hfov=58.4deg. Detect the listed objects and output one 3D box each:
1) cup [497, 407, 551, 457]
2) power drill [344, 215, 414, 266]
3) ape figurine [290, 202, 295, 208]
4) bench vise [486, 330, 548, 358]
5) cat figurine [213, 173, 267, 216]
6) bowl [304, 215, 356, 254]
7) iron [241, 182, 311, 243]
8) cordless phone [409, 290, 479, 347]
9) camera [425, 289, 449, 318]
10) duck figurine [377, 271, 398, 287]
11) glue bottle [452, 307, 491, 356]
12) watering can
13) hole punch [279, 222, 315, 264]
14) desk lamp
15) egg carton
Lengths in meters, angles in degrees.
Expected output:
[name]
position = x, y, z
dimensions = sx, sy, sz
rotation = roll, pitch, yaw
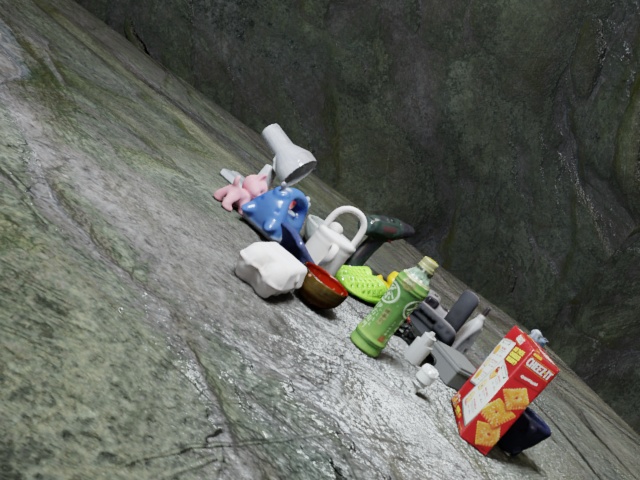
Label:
[cup]
position = 0.402, 0.393, 1.155
dimensions = 0.091, 0.095, 0.118
rotation = 40, 10, 13
[power drill]
position = 0.162, 0.016, 1.680
dimensions = 0.075, 0.208, 0.231
rotation = 45, 12, 35
[ape figurine]
position = -0.090, -0.105, 1.687
dimensions = 0.076, 0.092, 0.077
rotation = 32, 11, -27
[bench vise]
position = 0.485, 0.315, 1.422
dimensions = 0.121, 0.219, 0.208
rotation = 43, 12, 28
[cat figurine]
position = -0.179, -0.124, 1.398
dimensions = 0.067, 0.117, 0.128
rotation = 43, 11, 27
[bowl]
position = 0.015, 0.006, 1.604
dimensions = 0.167, 0.074, 0.167
rotation = 36, 10, -7
[iron]
position = -0.082, -0.070, 1.425
dimensions = 0.118, 0.141, 0.259
rotation = 41, 11, 18
[cordless phone]
position = 0.326, 0.191, 1.528
dimensions = 0.147, 0.185, 0.094
rotation = 42, 11, 25
[camera]
position = 0.328, 0.203, 1.718
dimensions = 0.143, 0.100, 0.137
rotation = 37, 10, -1
[duck figurine]
position = 0.203, 0.129, 1.665
dimensions = 0.078, 0.086, 0.104
rotation = 27, 15, -46
[glue bottle]
position = 0.414, 0.254, 1.583
dimensions = 0.078, 0.173, 0.037
rotation = 28, 14, -43
[watering can]
position = 0.028, 0.004, 1.322
dimensions = 0.101, 0.194, 0.172
rotation = 31, 12, -31
[hole punch]
position = -0.055, 0.027, 1.233
dimensions = 0.101, 0.091, 0.108
rotation = 28, 14, -42
[desk lamp]
position = -0.141, -0.211, 1.639
dimensions = 0.203, 0.213, 0.118
rotation = 40, 10, 13
[egg carton]
position = -0.088, 0.056, 1.055
dimensions = 0.107, 0.069, 0.151
rotation = 40, 10, 12
